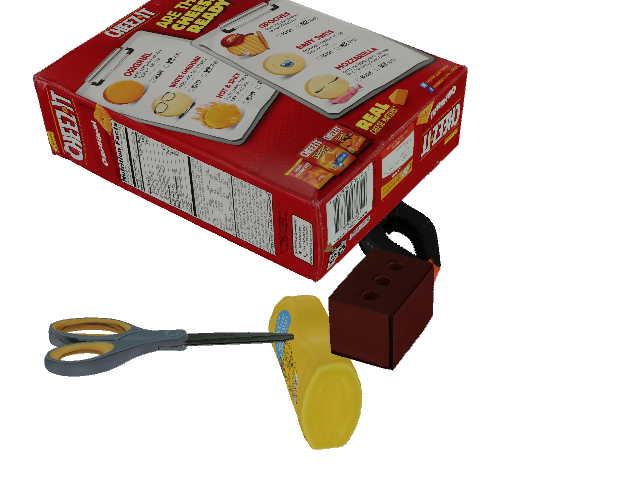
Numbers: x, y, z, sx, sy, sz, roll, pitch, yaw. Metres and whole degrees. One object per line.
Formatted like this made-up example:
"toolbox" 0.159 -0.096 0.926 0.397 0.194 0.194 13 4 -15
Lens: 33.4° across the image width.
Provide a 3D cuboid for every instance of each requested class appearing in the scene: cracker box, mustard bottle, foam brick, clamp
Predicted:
"cracker box" -0.041 -0.080 0.668 0.214 0.072 0.164 25 48 25
"mustard bottle" -0.012 0.108 1.027 0.058 0.096 0.192 -5 28 -13
"foam brick" 0.046 0.050 0.794 0.053 0.051 0.078 13 35 24
"clamp" 0.059 -0.026 1.223 0.164 0.210 0.036 -14 -38 -25

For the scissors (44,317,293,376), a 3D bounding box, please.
"scissors" -0.130 0.087 0.851 0.202 0.016 0.096 4 21 13
